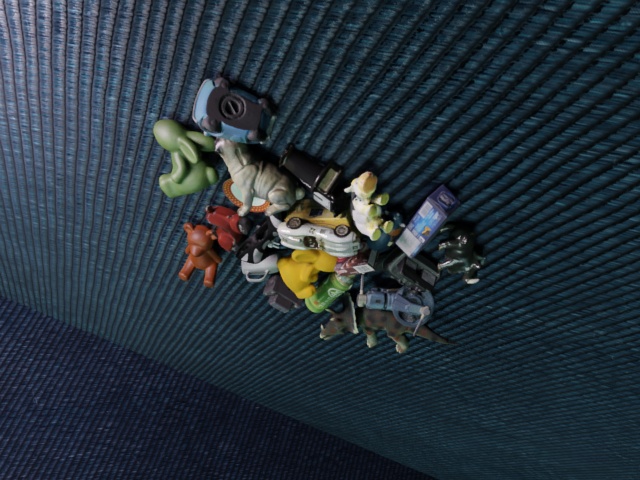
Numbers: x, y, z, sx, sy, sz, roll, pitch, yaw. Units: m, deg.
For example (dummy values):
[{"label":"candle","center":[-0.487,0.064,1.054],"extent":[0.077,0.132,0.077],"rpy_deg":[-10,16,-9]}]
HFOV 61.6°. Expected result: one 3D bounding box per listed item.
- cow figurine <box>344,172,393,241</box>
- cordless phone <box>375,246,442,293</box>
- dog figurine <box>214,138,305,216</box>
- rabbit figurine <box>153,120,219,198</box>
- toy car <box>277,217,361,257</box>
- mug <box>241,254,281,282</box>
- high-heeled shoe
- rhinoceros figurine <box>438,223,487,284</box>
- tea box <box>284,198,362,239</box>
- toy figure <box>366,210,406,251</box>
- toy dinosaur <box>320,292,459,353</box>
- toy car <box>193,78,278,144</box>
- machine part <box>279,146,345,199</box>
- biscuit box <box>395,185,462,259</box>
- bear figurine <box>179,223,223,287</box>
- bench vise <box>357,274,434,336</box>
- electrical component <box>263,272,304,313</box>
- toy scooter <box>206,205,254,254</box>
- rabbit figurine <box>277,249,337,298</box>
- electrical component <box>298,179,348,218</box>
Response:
[{"label":"cow figurine","center":[0.099,-0.085,1.181],"extent":[0.098,0.068,0.167],"rpy_deg":[31,148,44]},{"label":"cordless phone","center":[0.211,0.082,1.408],"extent":[0.146,0.089,0.184],"rpy_deg":[32,158,-21]},{"label":"dog figurine","center":[-0.131,-0.160,1.189],"extent":[0.172,0.121,0.190],"rpy_deg":[-10,129,0]},{"label":"rabbit figurine","center":[-0.312,-0.192,1.217],"extent":[0.159,0.121,0.170],"rpy_deg":[3,131,36]},{"label":"toy car","center":[-0.003,-0.004,1.261],"extent":[0.202,0.056,0.073],"rpy_deg":[10,146,17]},{"label":"mug","center":[-0.170,0.071,1.563],"extent":[0.107,0.109,0.080],"rpy_deg":[0,141,7]},{"label":"high-heeled shoe","center":[-0.157,-0.029,1.368],"extent":[0.145,0.086,0.248],"rpy_deg":[-2,137,0]},{"label":"rhinoceros figurine","center":[0.332,0.032,1.260],"extent":[0.112,0.073,0.190],"rpy_deg":[-4,141,17]},{"label":"tea box","center":[0.013,-0.047,1.307],"extent":[0.170,0.068,0.098],"rpy_deg":[-2,142,29]},{"label":"toy figure","center":[0.157,-0.029,1.266],"extent":[0.064,0.058,0.154],"rpy_deg":[20,145,-11]},{"label":"toy dinosaur","center":[0.202,0.242,1.619],"extent":[0.405,0.131,0.192],"rpy_deg":[-3,143,22]},{"label":"toy car","center":[-0.172,-0.248,1.078],"extent":[0.161,0.109,0.103],"rpy_deg":[16,174,-16]},{"label":"machine part","center":[-0.020,-0.152,1.165],"extent":[0.139,0.084,0.039],"rpy_deg":[29,173,0]},{"label":"biscuit box","center":[0.237,-0.036,1.188],"extent":[0.059,0.063,0.202],"rpy_deg":[46,151,11]},{"label":"bear figurine","center":[-0.355,0.042,1.595],"extent":[0.120,0.132,0.195],"rpy_deg":[16,155,0]},{"label":"bench vise","center":[0.220,0.170,1.446],"extent":[0.224,0.128,0.241],"rpy_deg":[17,179,-11]},{"label":"electrical component","center":[-0.102,0.147,1.609],"extent":[0.115,0.134,0.058],"rpy_deg":[31,148,-23]},{"label":"toy scooter","center":[-0.256,-0.036,1.466],"extent":[0.135,0.075,0.183],"rpy_deg":[28,150,-2]},{"label":"rabbit figurine","center":[-0.021,0.058,1.476],"extent":[0.173,0.122,0.162],"rpy_deg":[-17,126,25]},{"label":"electrical component","center":[0.007,-0.111,1.220],"extent":[0.119,0.048,0.074],"rpy_deg":[38,155,27]}]
